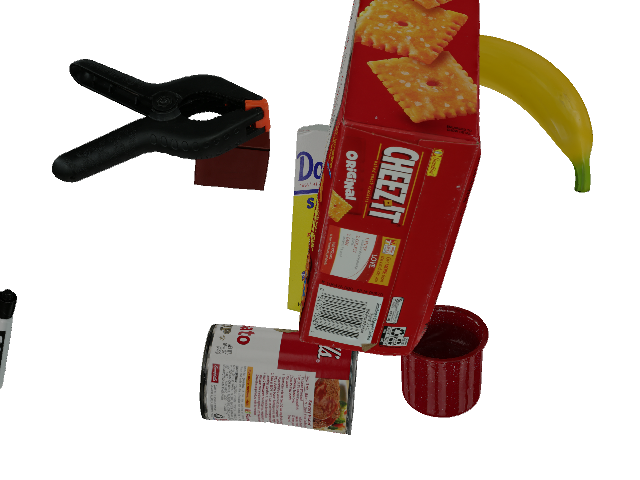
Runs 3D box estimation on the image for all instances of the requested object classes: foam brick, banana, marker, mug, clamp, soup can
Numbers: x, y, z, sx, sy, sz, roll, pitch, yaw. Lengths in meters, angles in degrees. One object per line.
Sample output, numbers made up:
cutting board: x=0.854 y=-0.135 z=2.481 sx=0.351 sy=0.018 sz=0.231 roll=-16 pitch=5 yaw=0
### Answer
foam brick: x=-0.095 y=-0.091 z=1.150 sx=0.078 sy=0.051 sz=0.053 roll=5 pitch=30 yaw=-4
banana: x=0.137 y=-0.114 z=0.799 sx=0.037 sy=0.070 sz=0.198 roll=2 pitch=32 yaw=-44
marker: x=-0.315 y=0.097 z=1.049 sx=0.020 sy=0.121 sz=0.020 roll=14 pitch=32 yaw=-9
mug: x=0.130 y=0.120 z=1.095 sx=0.093 sy=0.081 sz=0.117 roll=19 pitch=39 yaw=31
clamp: x=-0.128 y=-0.105 z=0.848 sx=0.171 sy=0.120 sz=0.039 roll=-7 pitch=-30 yaw=-6
soup can: x=-0.027 y=0.094 z=0.730 sx=0.102 sy=0.068 sz=0.068 roll=5 pitch=0 yaw=4

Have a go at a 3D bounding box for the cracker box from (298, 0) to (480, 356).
cracker box: x=0.042 y=-0.068 z=0.593 sx=0.072 sy=0.213 sz=0.164 roll=10 pitch=-43 yaw=-1

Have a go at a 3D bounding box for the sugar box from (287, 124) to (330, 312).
sugar box: x=0.020 y=-0.015 z=0.990 sx=0.093 sy=0.176 sz=0.048 roll=11 pitch=17 yaw=31
